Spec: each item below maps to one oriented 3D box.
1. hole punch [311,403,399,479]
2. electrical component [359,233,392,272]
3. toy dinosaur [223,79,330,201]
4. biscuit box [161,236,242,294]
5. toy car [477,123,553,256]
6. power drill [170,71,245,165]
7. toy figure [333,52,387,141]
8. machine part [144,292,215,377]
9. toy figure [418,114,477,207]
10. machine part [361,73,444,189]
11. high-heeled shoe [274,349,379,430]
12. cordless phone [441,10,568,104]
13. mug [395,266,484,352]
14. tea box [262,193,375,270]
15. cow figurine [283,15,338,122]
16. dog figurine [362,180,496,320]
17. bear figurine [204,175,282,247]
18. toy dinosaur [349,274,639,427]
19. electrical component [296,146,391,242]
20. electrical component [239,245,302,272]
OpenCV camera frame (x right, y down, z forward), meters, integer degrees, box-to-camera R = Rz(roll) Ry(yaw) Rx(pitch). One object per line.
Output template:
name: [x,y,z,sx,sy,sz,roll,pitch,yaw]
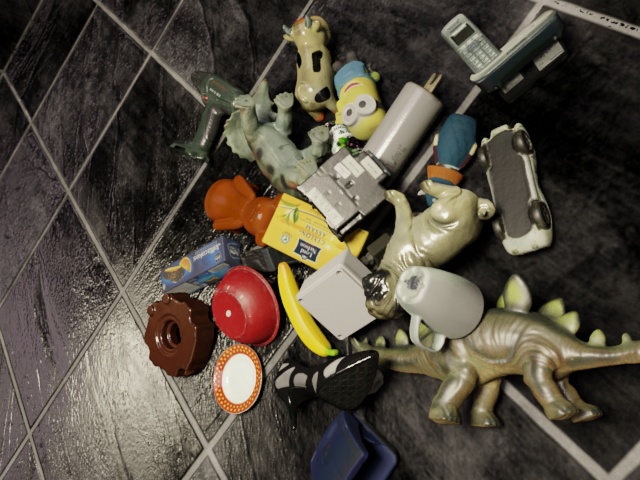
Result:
hole punch: [0.038,0.334,0.822,0.116,0.092,0.142,37,103,43]
electrical component: [0.105,0.021,0.882,0.094,0.063,0.021,-39,54,-3]
toy dinosaur: [-0.063,-0.154,1.031,0.131,0.192,0.405,-27,67,-19]
biscuit box: [-0.255,0.060,1.151,0.203,0.059,0.063,-26,60,29]
toy car: [0.283,-0.076,0.781,0.073,0.056,0.202,-23,62,38]
power drill: [-0.270,-0.290,1.271,0.232,0.086,0.207,27,85,37]
toy figure: [0.075,-0.263,0.986,0.082,0.089,0.180,-47,41,40]
machine part: [-0.299,0.197,1.127,0.180,0.056,0.179,-2,87,35]
toy figure: [0.206,-0.121,0.854,0.064,0.057,0.154,21,94,47]
machine part: [0.133,-0.176,0.914,0.079,0.079,0.243,41,101,38]
high-heeled shoe: [0.009,0.205,0.872,0.248,0.086,0.145,-44,30,29]
cordless phone: [0.282,-0.320,0.844,0.146,0.088,0.184,-40,51,22]
mug: [0.143,0.084,0.693,0.081,0.107,0.109,19,80,55]
tea box: [-0.002,-0.003,0.934,0.170,0.068,0.098,24,92,17]
cow figurine: [-0.014,-0.346,1.050,0.086,0.127,0.195,-7,74,33]
dog figurine: [0.155,0.026,0.768,0.172,0.121,0.190,-13,55,48]
bear figurine: [-0.130,-0.055,1.059,0.196,0.132,0.120,20,89,31]
toy dinosaur: [0.210,0.154,0.740,0.472,0.105,0.198,-16,59,38]
electrical component: [0.048,-0.080,0.864,0.134,0.058,0.115,-39,81,-1]
electrical component: [-0.084,0.028,1.013,0.119,0.075,0.047,-12,103,39]
